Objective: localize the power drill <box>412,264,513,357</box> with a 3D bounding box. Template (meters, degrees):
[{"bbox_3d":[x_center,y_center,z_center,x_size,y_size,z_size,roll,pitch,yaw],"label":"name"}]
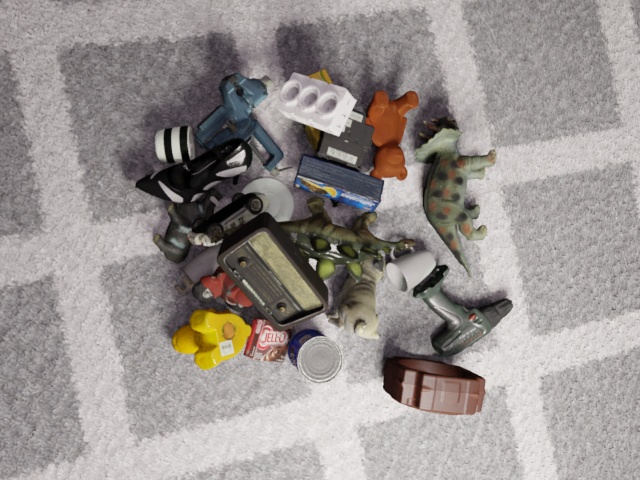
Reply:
[{"bbox_3d":[0.343,0.160,1.330,0.232,0.086,0.207,-40,103,-8],"label":"power drill"}]

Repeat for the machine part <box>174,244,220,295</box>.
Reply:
[{"bbox_3d":[-0.223,0.040,1.216,0.243,0.079,0.079,-40,95,-12],"label":"machine part"}]

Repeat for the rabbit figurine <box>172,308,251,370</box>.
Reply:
[{"bbox_3d":[-0.247,0.203,1.176,0.162,0.173,0.121,-21,93,-56],"label":"rabbit figurine"}]

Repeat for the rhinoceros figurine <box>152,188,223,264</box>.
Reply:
[{"bbox_3d":[-0.294,-0.039,1.208,0.112,0.073,0.190,33,81,-7],"label":"rhinoceros figurine"}]

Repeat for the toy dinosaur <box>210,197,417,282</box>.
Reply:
[{"bbox_3d":[-0.002,-0.004,1.194,0.471,0.199,0.105,6,125,-12],"label":"toy dinosaur"}]

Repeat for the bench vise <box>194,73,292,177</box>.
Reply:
[{"bbox_3d":[-0.158,-0.253,1.231,0.240,0.129,0.223,48,69,-26],"label":"bench vise"}]

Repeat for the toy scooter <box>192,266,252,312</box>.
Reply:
[{"bbox_3d":[-0.182,0.086,1.173,0.135,0.183,0.075,-50,59,8],"label":"toy scooter"}]

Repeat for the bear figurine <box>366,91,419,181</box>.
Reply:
[{"bbox_3d":[0.169,-0.242,1.287,0.120,0.132,0.195,-2,81,-18],"label":"bear figurine"}]

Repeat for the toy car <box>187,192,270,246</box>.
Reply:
[{"bbox_3d":[-0.200,-0.046,1.178,0.202,0.074,0.056,-39,125,-31],"label":"toy car"}]

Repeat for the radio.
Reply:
[{"bbox_3d":[-0.093,0.069,1.075,0.131,0.073,0.229,-29,114,17],"label":"radio"}]

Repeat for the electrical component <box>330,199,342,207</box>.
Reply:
[{"bbox_3d":[0.036,-0.146,1.293,0.075,0.048,0.119,-35,94,-11],"label":"electrical component"}]

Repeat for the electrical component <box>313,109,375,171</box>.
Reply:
[{"bbox_3d":[0.058,-0.235,1.230,0.115,0.058,0.134,20,85,-13],"label":"electrical component"}]

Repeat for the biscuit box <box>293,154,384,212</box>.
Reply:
[{"bbox_3d":[0.044,-0.128,1.231,0.203,0.059,0.063,18,67,-6],"label":"biscuit box"}]

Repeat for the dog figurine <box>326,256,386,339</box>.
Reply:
[{"bbox_3d":[0.103,0.118,1.236,0.121,0.172,0.190,21,90,-21],"label":"dog figurine"}]

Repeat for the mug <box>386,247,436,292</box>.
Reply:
[{"bbox_3d":[0.221,0.057,1.310,0.107,0.081,0.109,-26,85,-22],"label":"mug"}]

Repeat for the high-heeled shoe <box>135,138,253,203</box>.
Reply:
[{"bbox_3d":[-0.267,-0.154,1.138,0.249,0.145,0.086,-7,60,-15],"label":"high-heeled shoe"}]

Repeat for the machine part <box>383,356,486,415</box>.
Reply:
[{"bbox_3d":[0.258,0.333,1.234,0.201,0.201,0.087,9,89,-11],"label":"machine part"}]

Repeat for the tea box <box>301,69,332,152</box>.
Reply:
[{"bbox_3d":[0.001,-0.306,1.285,0.098,0.068,0.169,-28,94,-12],"label":"tea box"}]

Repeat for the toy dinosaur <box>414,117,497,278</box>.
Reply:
[{"bbox_3d":[0.315,-0.114,1.319,0.192,0.131,0.404,6,90,1],"label":"toy dinosaur"}]
